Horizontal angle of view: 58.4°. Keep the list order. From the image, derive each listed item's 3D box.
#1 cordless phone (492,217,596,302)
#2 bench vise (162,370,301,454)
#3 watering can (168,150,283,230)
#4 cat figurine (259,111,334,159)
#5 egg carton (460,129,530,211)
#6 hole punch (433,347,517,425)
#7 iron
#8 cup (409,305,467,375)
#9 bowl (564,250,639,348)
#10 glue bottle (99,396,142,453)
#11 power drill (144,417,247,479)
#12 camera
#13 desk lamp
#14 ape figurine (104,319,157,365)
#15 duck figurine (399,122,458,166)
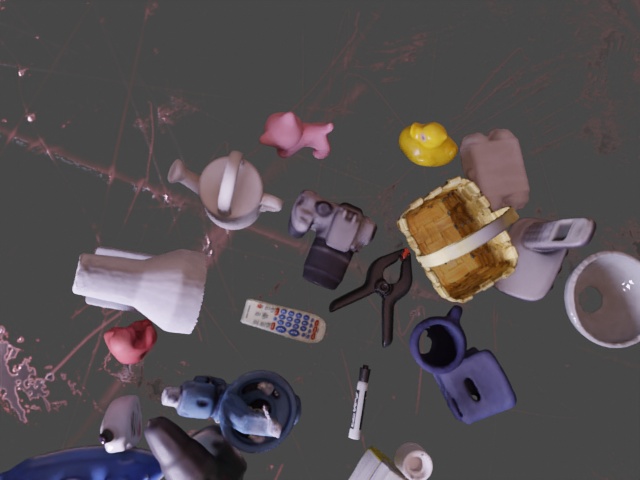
[{"bbox_3d":[0.369,0.027,0.941,0.094,0.185,0.148,24,81,-3],"label":"cordless phone"},{"bbox_3d":[-0.126,0.260,0.836,0.207,0.219,0.121,-7,83,-7],"label":"bench vise"},{"bbox_3d":[-0.146,-0.079,0.890,0.173,0.194,0.101,-6,83,-7],"label":"watering can"},{"bbox_3d":[-0.038,-0.181,0.955,0.128,0.117,0.067,-4,83,-7],"label":"cat figurine"},{"bbox_3d":[0.305,-0.120,1.011,0.107,0.069,0.150,-11,84,-8],"label":"egg carton"},{"bbox_3d":[0.254,0.244,0.947,0.101,0.091,0.109,-27,86,-9],"label":"hole punch"},{"bbox_3d":[-0.354,0.371,0.835,0.258,0.141,0.119,-12,84,-8],"label":"iron"},{"bbox_3d":[0.191,0.160,0.949,0.091,0.095,0.118,31,80,-2],"label":"cup"},{"bbox_3d":[0.495,0.103,1.002,0.167,0.074,0.167,1,83,-6],"label":"bowl"},{"bbox_3d":[-0.295,0.276,0.838,0.037,0.173,0.078,-8,83,-7],"label":"glue bottle"},{"bbox_3d":[-0.162,0.338,0.827,0.076,0.208,0.229,-38,88,-9],"label":"power drill"},{"bbox_3d":[0.009,0.003,0.945,0.143,0.100,0.137,23,81,-3],"label":"camera"},{"bbox_3d":[-0.264,0.067,0.848,0.203,0.213,0.118,10,82,-5],"label":"desk lamp"},{"bbox_3d":[-0.300,0.157,0.894,0.078,0.092,0.076,17,81,-4],"label":"ape figurine"},{"bbox_3d":[0.195,-0.174,0.997,0.104,0.086,0.077,21,81,-3],"label":"duck figurine"}]
